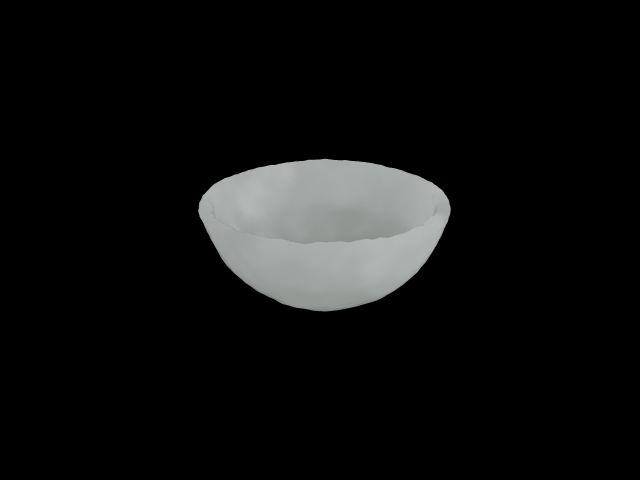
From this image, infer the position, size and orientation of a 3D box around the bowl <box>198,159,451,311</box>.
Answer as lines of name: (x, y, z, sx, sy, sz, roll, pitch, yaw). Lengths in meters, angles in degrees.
bowl: (0.004, 0.001, 0.400, 0.167, 0.075, 0.167, 0, 25, 0)
